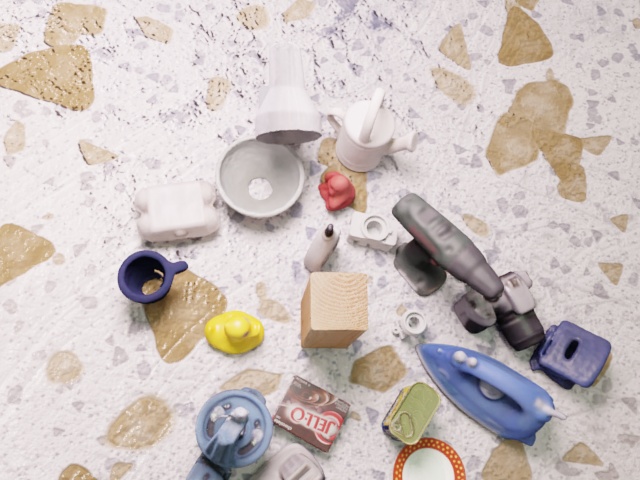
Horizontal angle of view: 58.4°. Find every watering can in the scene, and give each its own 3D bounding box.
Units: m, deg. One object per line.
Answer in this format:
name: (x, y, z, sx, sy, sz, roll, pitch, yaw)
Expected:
watering can: (0.099, -0.213, 1.085, 0.173, 0.194, 0.101, 2, 72, -6)

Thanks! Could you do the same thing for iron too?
iron: (0.292, 0.246, 0.990, 0.258, 0.141, 0.119, 32, 71, 4)

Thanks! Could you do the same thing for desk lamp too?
desk lamp: (-0.066, -0.250, 1.065, 0.118, 0.213, 0.203, -3, 73, -8)

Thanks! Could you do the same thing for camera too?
camera: (0.345, 0.138, 1.053, 0.143, 0.101, 0.137, -23, 76, -14)

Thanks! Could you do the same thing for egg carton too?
egg carton: (-0.261, -0.052, 1.053, 0.150, 0.069, 0.107, -9, 74, -10)

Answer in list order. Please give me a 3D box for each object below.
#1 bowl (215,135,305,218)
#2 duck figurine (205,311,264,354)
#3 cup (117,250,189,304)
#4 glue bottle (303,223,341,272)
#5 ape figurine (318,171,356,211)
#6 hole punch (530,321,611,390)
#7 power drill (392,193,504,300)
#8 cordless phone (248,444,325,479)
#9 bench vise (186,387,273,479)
bowl: (-0.114, -0.110, 1.088, 0.167, 0.074, 0.167, 2, 72, -6)
duck figurine: (-0.148, 0.155, 0.992, 0.104, 0.086, 0.077, 3, 72, -6)
cup: (-0.284, 0.068, 0.998, 0.118, 0.095, 0.091, -18, 75, -12)
glue bottle: (0.009, 0.004, 1.015, 0.037, 0.173, 0.078, 36, 72, 5)
ape figurine: (0.034, -0.098, 1.094, 0.076, 0.092, 0.078, 17, 71, -1)
hole punch: (0.457, 0.210, 1.049, 0.101, 0.091, 0.109, 36, 72, 5)
power drill: (0.208, 0.030, 1.013, 0.076, 0.208, 0.229, -38, 80, -16)
cordless phone: (-0.058, 0.389, 0.877, 0.148, 0.185, 0.094, -41, 81, -17)
bench vise: (-0.139, 0.323, 0.869, 0.121, 0.219, 0.207, 13, 71, -3)
